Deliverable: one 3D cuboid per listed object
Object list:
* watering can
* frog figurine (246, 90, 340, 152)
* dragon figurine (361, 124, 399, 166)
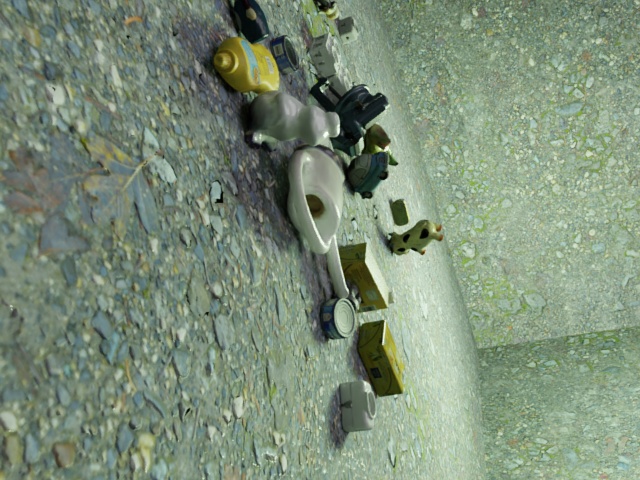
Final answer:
[{"bbox_3d":[0.003,-0.054,1.071,0.230,0.104,0.340,-83,158,-46],"label":"watering can"},{"bbox_3d":[-0.048,-0.227,0.957,0.136,0.159,0.125,39,40,-61],"label":"frog figurine"},{"bbox_3d":[0.164,-0.361,1.654,0.419,0.122,0.238,-104,180,-58],"label":"dragon figurine"}]
